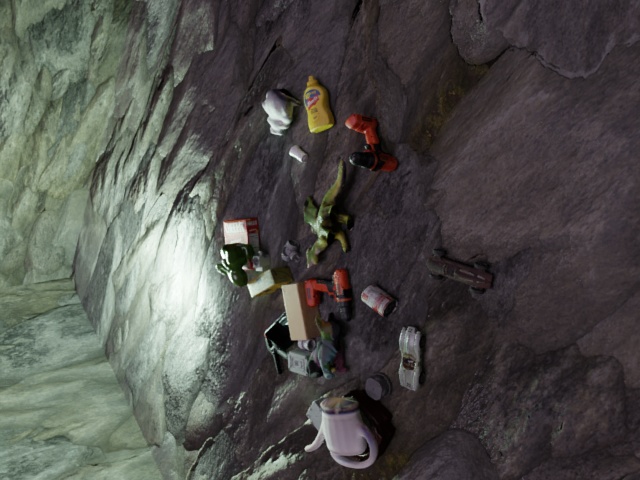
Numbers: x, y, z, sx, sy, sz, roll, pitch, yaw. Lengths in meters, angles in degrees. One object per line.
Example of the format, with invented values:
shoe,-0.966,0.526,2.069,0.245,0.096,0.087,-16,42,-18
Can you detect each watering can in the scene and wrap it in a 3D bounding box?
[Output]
watering can,0.050,0.634,1.712,0.345,0.104,0.225,-13,85,45

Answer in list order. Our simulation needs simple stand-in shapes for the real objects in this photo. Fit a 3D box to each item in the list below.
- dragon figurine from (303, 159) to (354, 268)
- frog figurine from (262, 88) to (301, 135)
dragon figurine,0.005,-0.091,1.801,0.244,0.122,0.406,20,108,51
frog figurine,-0.158,-0.472,1.904,0.138,0.123,0.157,37,110,14
